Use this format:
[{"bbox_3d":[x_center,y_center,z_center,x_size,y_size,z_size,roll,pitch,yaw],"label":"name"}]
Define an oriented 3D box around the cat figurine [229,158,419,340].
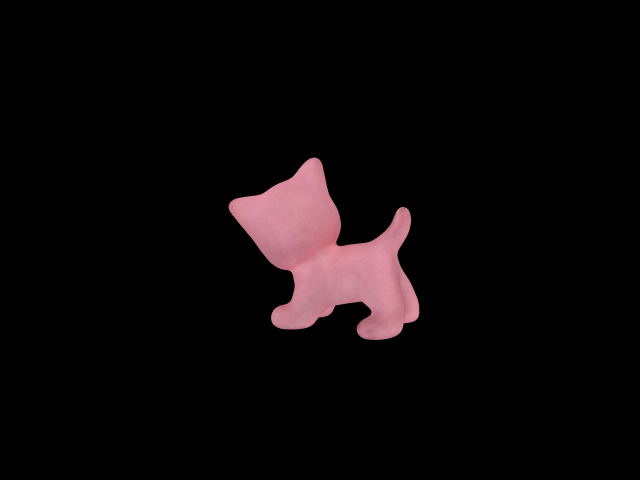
[{"bbox_3d":[0.004,0.001,0.400,0.127,0.118,0.067,2,7,20],"label":"cat figurine"}]
